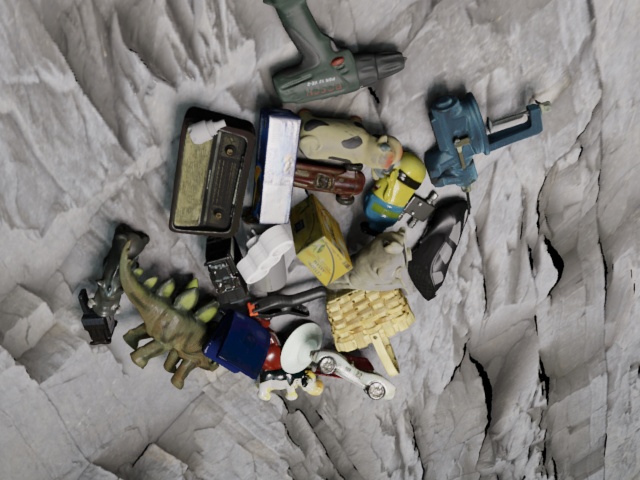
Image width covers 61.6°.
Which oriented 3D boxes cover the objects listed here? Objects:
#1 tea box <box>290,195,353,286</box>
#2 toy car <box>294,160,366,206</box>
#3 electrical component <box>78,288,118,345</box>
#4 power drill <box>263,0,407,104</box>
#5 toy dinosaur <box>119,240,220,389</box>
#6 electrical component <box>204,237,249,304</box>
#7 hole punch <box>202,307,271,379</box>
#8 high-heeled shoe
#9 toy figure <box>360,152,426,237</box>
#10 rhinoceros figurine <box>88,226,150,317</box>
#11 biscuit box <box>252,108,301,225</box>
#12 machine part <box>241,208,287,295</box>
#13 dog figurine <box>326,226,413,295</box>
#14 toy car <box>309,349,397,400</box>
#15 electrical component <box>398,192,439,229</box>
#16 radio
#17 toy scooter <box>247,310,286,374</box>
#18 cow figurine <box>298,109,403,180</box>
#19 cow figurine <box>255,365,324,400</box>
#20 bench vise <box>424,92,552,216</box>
[{"bbox_3d":[-0.002,-0.003,1.044,0.068,0.170,0.098,-35,118,12],"label":"tea box"},{"bbox_3d":[-0.009,-0.121,1.040,0.202,0.053,0.089,8,123,-14],"label":"toy car"},{"bbox_3d":[-0.470,0.155,1.135,0.048,0.075,0.119,-3,120,-5],"label":"electrical component"},{"bbox_3d":[0.012,-0.339,0.897,0.232,0.086,0.207,-20,130,8],"label":"power drill"},{"bbox_3d":[-0.306,0.172,1.112,0.198,0.105,0.470,-43,144,-10],"label":"toy dinosaur"},{"bbox_3d":[-0.186,0.061,1.091,0.058,0.115,0.134,-15,121,4],"label":"electrical component"},{"bbox_3d":[-0.163,0.214,1.104,0.142,0.092,0.116,38,73,-26],"label":"hole punch"},{"bbox_3d":[0.268,0.023,1.176,0.145,0.086,0.248,-37,144,-19],"label":"high-heeled shoe"},{"bbox_3d":[0.141,-0.090,1.064,0.089,0.082,0.180,9,116,-27],"label":"toy figure"},{"bbox_3d":[-0.399,0.065,1.066,0.073,0.112,0.190,20,109,-22],"label":"rhinoceros figurine"},{"bbox_3d":[-0.081,-0.131,0.962,0.059,0.063,0.202,-1,115,-21],"label":"biscuit box"},{"bbox_3d":[-0.113,0.019,1.097,0.079,0.079,0.242,-6,123,-4],"label":"machine part"},{"bbox_3d":[0.079,0.046,1.052,0.191,0.121,0.172,-4,143,13],"label":"dog figurine"},{"bbox_3d":[0.069,0.287,1.164,0.202,0.073,0.056,28,82,1],"label":"toy car"},{"bbox_3d":[0.202,-0.069,1.119,0.063,0.021,0.094,28,115,-22],"label":"electrical component"},{"bbox_3d":[-0.200,-0.118,0.999,0.131,0.073,0.229,9,120,-13],"label":"radio"},{"bbox_3d":[-0.145,0.237,1.211,0.135,0.075,0.183,-35,122,-26],"label":"toy scooter"},{"bbox_3d":[0.055,-0.173,0.971,0.195,0.127,0.085,7,123,-10],"label":"cow figurine"},{"bbox_3d":[-0.071,0.333,1.309,0.167,0.068,0.098,1,116,-10],"label":"cow figurine"},{"bbox_3d":[0.310,-0.187,1.002,0.241,0.129,0.223,-18,120,13],"label":"bench vise"}]
